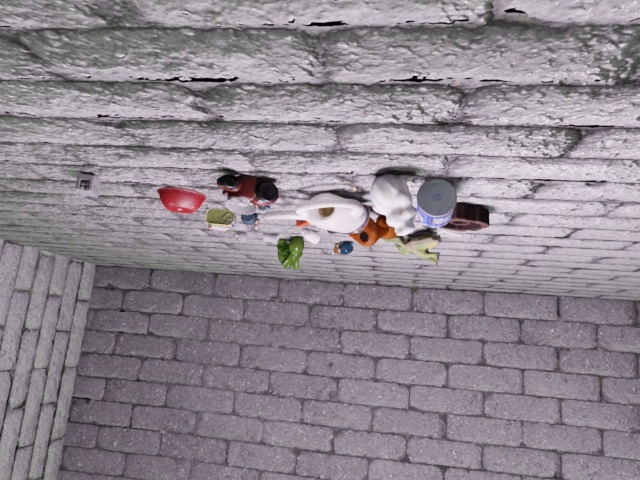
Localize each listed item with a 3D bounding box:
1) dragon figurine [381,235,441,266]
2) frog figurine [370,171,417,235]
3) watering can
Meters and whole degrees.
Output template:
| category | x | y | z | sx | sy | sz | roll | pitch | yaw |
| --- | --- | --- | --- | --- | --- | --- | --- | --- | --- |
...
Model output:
| category | x | y | z | sx | sy | sz | roll | pitch | yaw |
| --- | --- | --- | --- | --- | --- | --- | --- | --- | --- |
| dragon figurine | 0.343 | 0.012 | 1.974 | 0.243 | 0.123 | 0.406 | 10 | 169 | 14 |
| frog figurine | 0.187 | -0.091 | 1.324 | 0.122 | 0.161 | 0.136 | 15 | 164 | -33 |
| watering can | 0.005 | -0.081 | 1.601 | 0.346 | 0.105 | 0.223 | -7 | 164 | 42 |
